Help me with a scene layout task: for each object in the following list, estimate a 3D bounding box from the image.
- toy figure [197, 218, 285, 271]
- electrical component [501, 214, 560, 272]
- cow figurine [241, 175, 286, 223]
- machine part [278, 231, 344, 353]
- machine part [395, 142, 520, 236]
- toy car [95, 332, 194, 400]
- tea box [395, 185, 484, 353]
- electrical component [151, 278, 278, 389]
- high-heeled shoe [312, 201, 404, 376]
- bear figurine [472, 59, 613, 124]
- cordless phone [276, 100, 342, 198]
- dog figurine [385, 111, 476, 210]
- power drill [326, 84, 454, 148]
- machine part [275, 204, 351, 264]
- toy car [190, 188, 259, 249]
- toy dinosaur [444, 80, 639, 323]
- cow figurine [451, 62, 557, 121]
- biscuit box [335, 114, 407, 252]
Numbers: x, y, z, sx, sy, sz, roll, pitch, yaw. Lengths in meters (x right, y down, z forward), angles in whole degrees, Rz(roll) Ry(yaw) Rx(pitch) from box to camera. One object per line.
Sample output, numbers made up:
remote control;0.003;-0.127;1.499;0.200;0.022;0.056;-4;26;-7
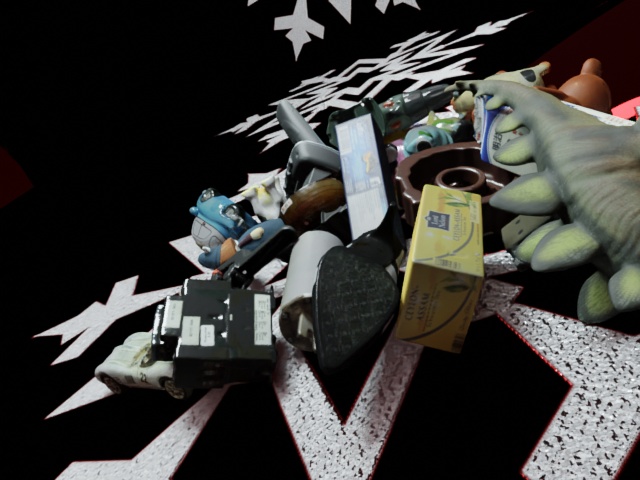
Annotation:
toy figure;-0.125;0.013;0.882;0.154;0.064;0.058;-25;37;-5
electrical component;0.248;-0.007;0.600;0.078;0.045;0.102;-46;12;23
cow figurine;-0.087;-0.065;0.998;0.068;0.098;0.167;-29;4;3
machine part;-0.004;0.056;0.658;0.079;0.079;0.243;-19;22;11
machine part;0.186;-0.068;0.712;0.179;0.055;0.179;-7;36;5
toy car;-0.202;0.151;0.666;0.202;0.056;0.073;-7;28;33
tea box;0.126;0.023;0.560;0.068;0.098;0.170;12;30;8
electrical component;-0.116;0.102;0.594;0.134;0.058;0.115;5;40;-9
high-heeled shoe;0.038;0.064;0.574;0.086;0.145;0.249;22;48;10
bear figurine;0.339;-0.184;0.797;0.196;0.120;0.132;-37;23;-32
cordless phone;-0.035;-0.137;0.925;0.089;0.146;0.184;-23;65;-25
dog figurine;0.162;-0.142;0.898;0.192;0.108;0.219;-14;20;28
power drill;0.116;-0.227;0.980;0.232;0.086;0.207;-17;13;31
machine part;-0.002;-0.002;0.798;0.139;0.084;0.039;-25;54;19
toy car;-0.175;-0.018;0.968;0.103;0.109;0.162;-51;40;-6
toy dinosaur;0.263;-0.053;0.494;0.199;0.105;0.472;-30;44;13
cow figurine;0.344;-0.286;1.061;0.127;0.085;0.195;-31;24;-33
biscuit box;0.069;-0.075;0.751;0.059;0.062;0.203;-16;63;19
